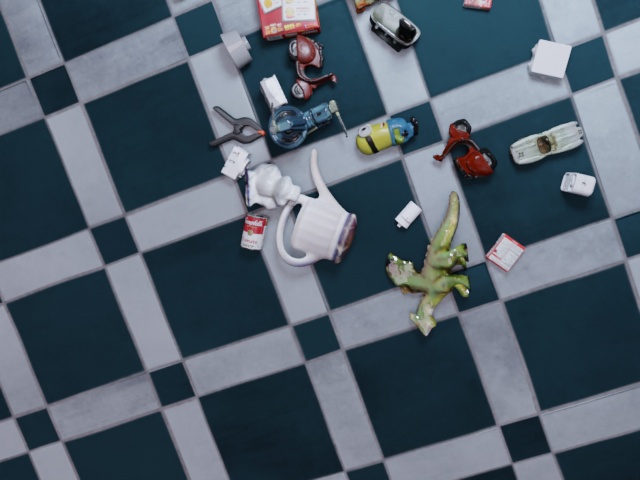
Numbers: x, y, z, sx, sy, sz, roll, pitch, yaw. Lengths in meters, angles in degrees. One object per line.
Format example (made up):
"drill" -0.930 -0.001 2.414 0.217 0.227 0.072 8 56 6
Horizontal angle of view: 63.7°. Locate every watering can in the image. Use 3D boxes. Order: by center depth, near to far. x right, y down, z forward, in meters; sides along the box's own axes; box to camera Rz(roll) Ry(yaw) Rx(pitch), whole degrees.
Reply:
"watering can" 0.005 -0.076 1.510 0.225 0.348 0.104 20 -1 5

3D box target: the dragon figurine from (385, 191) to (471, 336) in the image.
"dragon figurine" 0.309 0.074 1.497 0.242 0.409 0.123 -7 4 15

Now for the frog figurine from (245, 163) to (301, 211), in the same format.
"frog figurine" -0.135 -0.156 1.507 0.159 0.138 0.122 0 -9 0
